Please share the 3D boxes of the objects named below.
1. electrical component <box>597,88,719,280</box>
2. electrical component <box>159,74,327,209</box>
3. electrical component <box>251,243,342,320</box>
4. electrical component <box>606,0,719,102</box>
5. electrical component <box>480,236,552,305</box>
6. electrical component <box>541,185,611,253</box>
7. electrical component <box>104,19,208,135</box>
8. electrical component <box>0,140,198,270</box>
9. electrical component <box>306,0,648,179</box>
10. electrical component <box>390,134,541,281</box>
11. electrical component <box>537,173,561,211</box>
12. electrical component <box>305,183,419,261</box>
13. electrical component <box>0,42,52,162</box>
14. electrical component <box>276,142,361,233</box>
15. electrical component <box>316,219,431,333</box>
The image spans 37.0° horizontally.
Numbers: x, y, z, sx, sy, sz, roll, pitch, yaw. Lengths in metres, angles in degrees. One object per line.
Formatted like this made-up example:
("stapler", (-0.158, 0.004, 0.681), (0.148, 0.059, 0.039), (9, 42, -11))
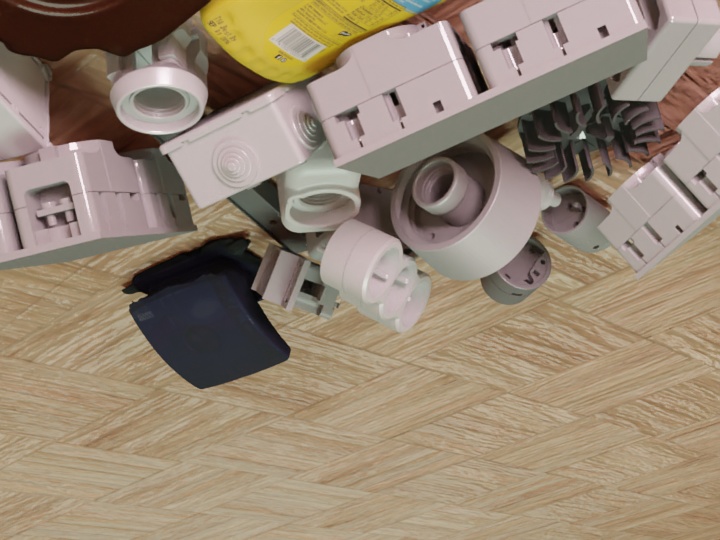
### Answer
("electrical component", (0.262, -0.082, 0.787), (0.105, 0.060, 0.186), (-32, 167, -31))
("electrical component", (-0.066, -0.086, 0.694), (0.100, 0.048, 0.099), (-21, -165, 25))
("electrical component", (-0.049, 0.011, 0.876), (0.064, 0.042, 0.081), (22, -178, -20))
("electrical component", (0.209, -0.152, 0.698), (0.076, 0.047, 0.083), (0, 153, -16))
("electrical component", (0.140, 0.001, 0.981), (0.055, 0.055, 0.047), (-1, 157, -14))
("electrical component", (0.195, -0.039, 0.927), (0.043, 0.043, 0.081), (-24, 150, 29))
("electrical component", (-0.123, -0.120, 0.652), (0.058, 0.057, 0.078), (-15, 153, 13))
("electrical component", (-0.192, -0.041, 0.714), (0.105, 0.060, 0.186), (-13, -179, 9))
("electrical component", (0.072, -0.122, 0.644), (0.186, 0.060, 0.105), (-23, 176, 14))
("electrical component", (0.072, -0.053, 0.795), (0.108, 0.108, 0.060), (-25, 144, 31))
("electrical component", (0.140, -0.063, 0.872), (0.061, 0.035, 0.035), (14, 146, -41))
("electrical component", (0.003, -0.033, 0.875), (0.089, 0.050, 0.056), (10, 148, -32))
("electrical component", (-0.231, -0.112, 0.631), (0.061, 0.061, 0.096), (-13, 154, 9))
("electrical component", (-0.031, -0.069, 0.781), (0.054, 0.059, 0.095), (-4, 154, -9))
("electrical component", (0.000, 0.000, 0.820), (0.074, 0.052, 0.138), (26, 173, 23))
